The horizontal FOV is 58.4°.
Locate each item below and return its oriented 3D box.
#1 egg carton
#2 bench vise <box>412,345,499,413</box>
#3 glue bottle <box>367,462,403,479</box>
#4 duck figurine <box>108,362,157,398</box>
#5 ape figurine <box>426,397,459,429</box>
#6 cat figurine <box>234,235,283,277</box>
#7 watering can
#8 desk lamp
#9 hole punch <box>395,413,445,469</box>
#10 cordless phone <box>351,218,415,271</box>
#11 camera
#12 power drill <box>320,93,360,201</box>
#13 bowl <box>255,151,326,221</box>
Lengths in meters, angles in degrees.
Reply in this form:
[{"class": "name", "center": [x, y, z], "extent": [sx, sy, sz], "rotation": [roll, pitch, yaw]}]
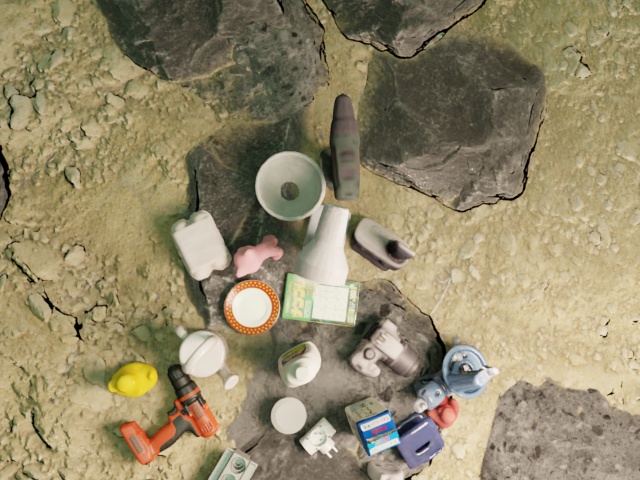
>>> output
[{"class": "egg carton", "center": [-0.279, 0.012, 1.335], "extent": [0.107, 0.069, 0.150], "rotation": [-27, 87, -9]}, {"class": "bench vise", "center": [0.312, 0.327, 1.284], "extent": [0.121, 0.219, 0.207], "rotation": [37, 81, 0]}, {"class": "glue bottle", "center": [0.155, 0.531, 1.266], "extent": [0.078, 0.173, 0.037], "rotation": [9, 82, -5]}, {"class": "duck figurine", "center": [-0.419, 0.314, 1.274], "extent": [0.104, 0.086, 0.077], "rotation": [-12, 84, -7]}, {"class": "ape figurine", "center": [0.292, 0.405, 1.337], "extent": [0.078, 0.092, 0.076], "rotation": [1, 83, -6]}, {"class": "cat figurine", "center": [-0.148, 0.034, 1.322], "extent": [0.128, 0.117, 0.067], "rotation": [-33, 87, -9]}, {"class": "watering can", "center": [-0.248, 0.251, 1.246], "extent": [0.173, 0.194, 0.101], "rotation": [22, 81, -3]}, {"class": "desk lamp", "center": [0.012, 0.005, 1.294], "extent": [0.118, 0.213, 0.203], "rotation": [13, 82, -4]}, {"class": "hole punch", "center": [0.230, 0.466, 1.323], "extent": [0.109, 0.091, 0.101], "rotation": [-33, 87, -9]}, {"class": "cordless phone", "center": [0.151, 0.004, 1.324], "extent": [0.147, 0.185, 0.094], "rotation": [31, 81, -1]}, {"class": "camera", "center": [0.158, 0.271, 1.335], "extent": [0.137, 0.100, 0.143], "rotation": [39, 81, 0]}, {"class": "power drill", "center": [0.047, -0.196, 1.325], "extent": [0.075, 0.208, 0.230], "rotation": [-5, 83, -6]}, {"class": "bowl", "center": [-0.072, -0.123, 1.371], "extent": [0.167, 0.074, 0.167], "rotation": [1, 83, -6]}]
